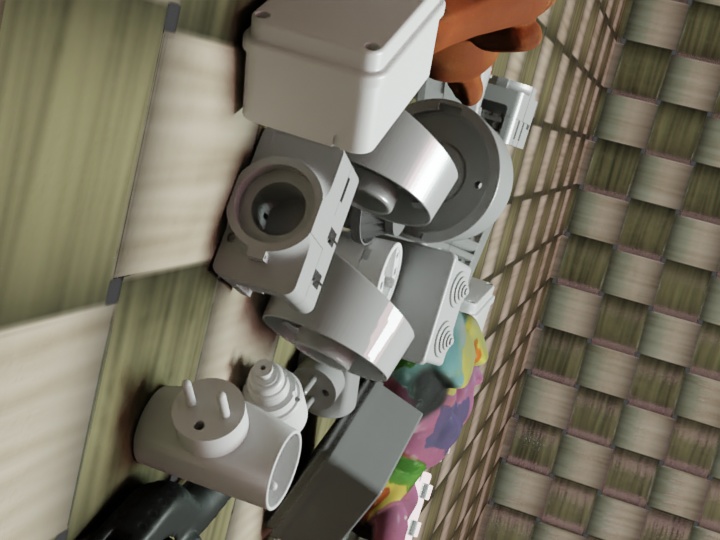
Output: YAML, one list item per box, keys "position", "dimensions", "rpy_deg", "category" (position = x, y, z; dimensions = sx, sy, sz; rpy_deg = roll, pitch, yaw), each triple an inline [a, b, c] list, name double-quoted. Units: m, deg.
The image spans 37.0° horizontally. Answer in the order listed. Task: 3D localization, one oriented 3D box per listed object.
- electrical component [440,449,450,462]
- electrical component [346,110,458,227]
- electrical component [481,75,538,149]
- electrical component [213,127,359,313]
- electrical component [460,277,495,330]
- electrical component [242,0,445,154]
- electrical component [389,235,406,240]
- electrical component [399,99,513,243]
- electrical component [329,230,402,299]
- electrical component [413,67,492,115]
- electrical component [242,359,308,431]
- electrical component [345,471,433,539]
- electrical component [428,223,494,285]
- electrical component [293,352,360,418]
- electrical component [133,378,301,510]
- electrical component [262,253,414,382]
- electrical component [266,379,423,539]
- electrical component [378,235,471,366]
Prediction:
- position: [0.073, 0.146, 1.183]
  dimensions: [0.079, 0.063, 0.121]
  rpy_deg: [20, -85, 64]
  category: "electrical component"
- position: [0.014, -0.072, 0.681]
  dimensions: [0.064, 0.099, 0.099]
  rpy_deg: [-64, 164, -13]
  category: "electrical component"
- position: [0.130, -0.148, 0.997]
  dimensions: [0.089, 0.050, 0.055]
  rpy_deg: [-10, 118, -72]
  category: "electrical component"
- position: [-0.041, -0.029, 0.606]
  dimensions: [0.055, 0.050, 0.089]
  rpy_deg: [56, 52, -72]
  category: "electrical component"
- position: [0.092, 0.040, 1.133]
  dimensions: [0.113, 0.078, 0.057]
  rpy_deg: [-31, 139, -69]
  category: "electrical component"
- position: [-0.008, -0.120, 0.577]
  dimensions: [0.113, 0.078, 0.057]
  rpy_deg: [-57, 161, -49]
  category: "electrical component"
- position: [0.043, -0.063, 0.909]
  dimensions: [0.099, 0.064, 0.099]
  rpy_deg: [22, 90, -88]
  category: "electrical component"
- position: [0.065, -0.072, 0.823]
  dimensions: [0.060, 0.108, 0.108]
  rpy_deg: [6, 100, -65]
  category: "electrical component"
- position: [0.000, 0.000, 0.800]
  dimensions: [0.055, 0.047, 0.055]
  rpy_deg: [16, 90, -76]
  category: "electrical component"
- position: [0.079, -0.176, 0.889]
  dimensions: [0.096, 0.061, 0.061]
  rpy_deg: [-69, 167, -51]
  category: "electrical component"
- position: [-0.057, 0.080, 0.690]
  dimensions: [0.078, 0.040, 0.040]
  rpy_deg: [83, 27, -58]
  category: "electrical component"
- position: [0.027, 0.262, 1.137]
  dimensions: [0.079, 0.063, 0.121]
  rpy_deg: [24, 81, -35]
  category: "electrical component"
- position: [0.085, -0.022, 1.046]
  dimensions: [0.089, 0.062, 0.150]
  rpy_deg: [109, 6, -56]
  category: "electrical component"
- position: [-0.027, 0.076, 0.793]
  dimensions: [0.079, 0.043, 0.077]
  rpy_deg: [-52, 154, -54]
  category: "electrical component"
- position: [-0.075, 0.081, 0.549]
  dimensions: [0.079, 0.077, 0.043]
  rpy_deg: [88, 24, -51]
  category: "electrical component"
- position: [-0.013, 0.028, 0.692]
  dimensions: [0.064, 0.099, 0.099]
  rpy_deg: [-63, 164, -14]
  category: "electrical component"
- position: [-0.011, 0.158, 0.849]
  dimensions: [0.108, 0.056, 0.108]
  rpy_deg: [-56, 178, 35]
  category: "electrical component"
- position: [0.032, 0.023, 0.849]
  dimensions: [0.048, 0.100, 0.099]
  rpy_deg: [23, 83, -63]
  category: "electrical component"
